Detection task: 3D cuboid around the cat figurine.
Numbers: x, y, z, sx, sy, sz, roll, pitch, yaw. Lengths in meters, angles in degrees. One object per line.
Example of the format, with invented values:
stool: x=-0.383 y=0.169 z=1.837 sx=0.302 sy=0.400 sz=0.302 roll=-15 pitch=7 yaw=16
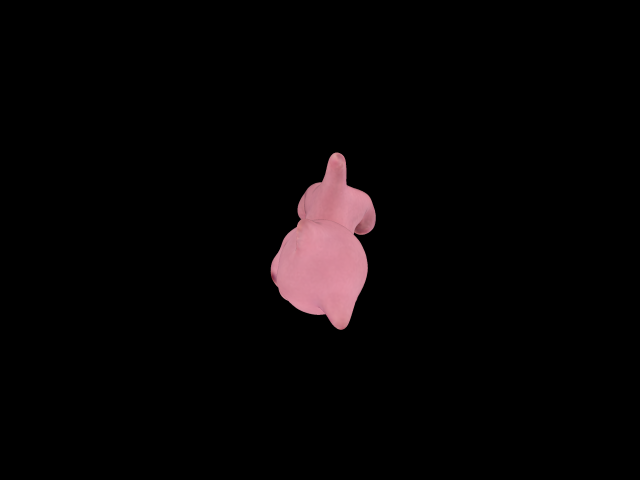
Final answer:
cat figurine: x=0.004 y=0.001 z=0.400 sx=0.067 sy=0.118 sz=0.128 roll=10 pitch=70 yaw=4
